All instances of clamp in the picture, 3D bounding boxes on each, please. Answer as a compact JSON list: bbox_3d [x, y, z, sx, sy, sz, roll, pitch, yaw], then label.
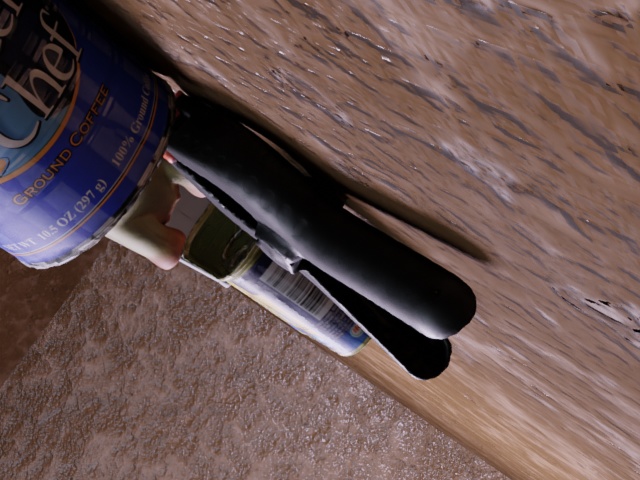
[{"bbox_3d":[-0.003,0.001,0.463,0.172,0.039,0.120,39,163,21],"label":"clamp"}]

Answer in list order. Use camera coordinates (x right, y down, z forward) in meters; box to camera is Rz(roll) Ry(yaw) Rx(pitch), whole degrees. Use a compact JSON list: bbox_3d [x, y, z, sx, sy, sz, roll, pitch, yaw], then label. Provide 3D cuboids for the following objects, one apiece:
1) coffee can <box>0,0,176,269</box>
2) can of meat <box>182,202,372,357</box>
[{"bbox_3d":[-0.143,-0.067,0.427,0.140,0.103,0.103,40,173,-37],"label":"coffee can"},{"bbox_3d":[-0.015,0.013,0.562,0.083,0.057,0.102,36,174,-22],"label":"can of meat"}]
